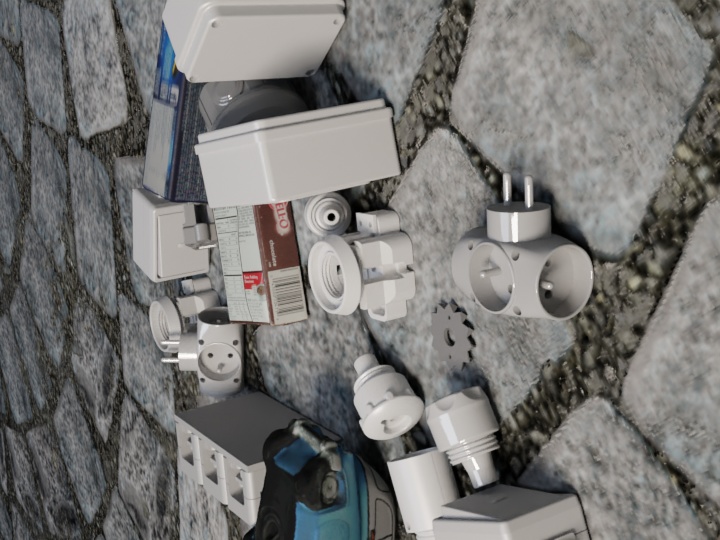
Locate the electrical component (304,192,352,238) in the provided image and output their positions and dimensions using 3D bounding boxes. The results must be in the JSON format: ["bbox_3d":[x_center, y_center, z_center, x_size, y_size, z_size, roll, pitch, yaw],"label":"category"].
[{"bbox_3d":[-0.023,-0.040,0.795,0.061,0.035,0.035,-132,34,-83],"label":"electrical component"}]

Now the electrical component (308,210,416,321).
[{"bbox_3d":[0.000,0.000,0.766,0.058,0.057,0.078,13,111,57],"label":"electrical component"}]

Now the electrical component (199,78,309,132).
[{"bbox_3d":[-0.083,-0.121,0.841,0.051,0.080,0.080,62,146,34],"label":"electrical component"}]

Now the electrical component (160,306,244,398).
[{"bbox_3d":[-0.151,0.078,1.026,0.044,0.079,0.077,-92,4,-68],"label":"electrical component"}]

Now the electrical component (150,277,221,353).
[{"bbox_3d":[-0.174,0.050,1.072,0.058,0.057,0.078,-9,93,59],"label":"electrical component"}]

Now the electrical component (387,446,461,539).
[{"bbox_3d":[0.051,0.168,0.756,0.043,0.043,0.081,-26,79,59],"label":"electrical component"}]

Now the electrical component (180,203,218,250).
[{"bbox_3d":[-0.142,-0.050,0.988,0.066,0.048,0.055,49,-148,-83],"label":"electrical component"}]

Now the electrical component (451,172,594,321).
[{"bbox_3d":[0.092,-0.017,0.621,0.077,0.044,0.079,17,114,56],"label":"electrical component"}]

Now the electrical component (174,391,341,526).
[{"bbox_3d":[-0.090,0.165,0.943,0.150,0.089,0.061,18,115,56],"label":"electrical component"}]

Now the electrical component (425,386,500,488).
[{"bbox_3d":[0.071,0.110,0.702,0.043,0.043,0.062,-39,69,57],"label":"electrical component"}]

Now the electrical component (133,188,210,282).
[{"bbox_3d":[-0.182,-0.043,1.048,0.061,0.062,0.096,39,132,47],"label":"electrical component"}]

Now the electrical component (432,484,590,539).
[{"bbox_3d":[0.097,0.168,0.661,0.096,0.062,0.061,-21,83,59],"label":"electrical component"}]

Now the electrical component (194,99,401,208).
[{"bbox_3d":[-0.045,-0.081,0.762,0.109,0.109,0.056,1,104,59],"label":"electrical component"}]

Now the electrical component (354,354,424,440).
[{"bbox_3d":[0.015,0.089,0.788,0.062,0.048,0.048,61,146,38],"label":"electrical component"}]

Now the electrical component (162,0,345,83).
[{"bbox_3d":[-0.076,-0.181,0.773,0.078,0.113,0.057,-52,54,52],"label":"electrical component"}]
